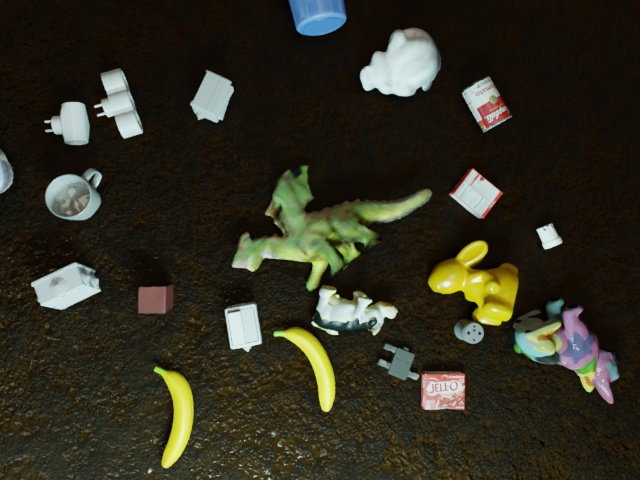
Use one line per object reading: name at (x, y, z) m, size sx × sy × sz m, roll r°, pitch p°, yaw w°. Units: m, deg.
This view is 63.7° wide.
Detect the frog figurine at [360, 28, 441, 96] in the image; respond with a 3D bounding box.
frog figurine at (0.166, -0.372, 1.084) m, size 0.160 × 0.124 × 0.135 m, roll -11°, pitch 107°, yaw -18°

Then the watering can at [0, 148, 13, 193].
watering can at (-0.705, -0.173, 0.919) m, size 0.103 × 0.226 × 0.347 m, roll -40°, pitch 91°, yaw 11°

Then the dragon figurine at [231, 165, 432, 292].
dragon figurine at (0.003, -0.053, 1.051) m, size 0.412 × 0.121 × 0.244 m, roll -38°, pitch 83°, yaw -9°
